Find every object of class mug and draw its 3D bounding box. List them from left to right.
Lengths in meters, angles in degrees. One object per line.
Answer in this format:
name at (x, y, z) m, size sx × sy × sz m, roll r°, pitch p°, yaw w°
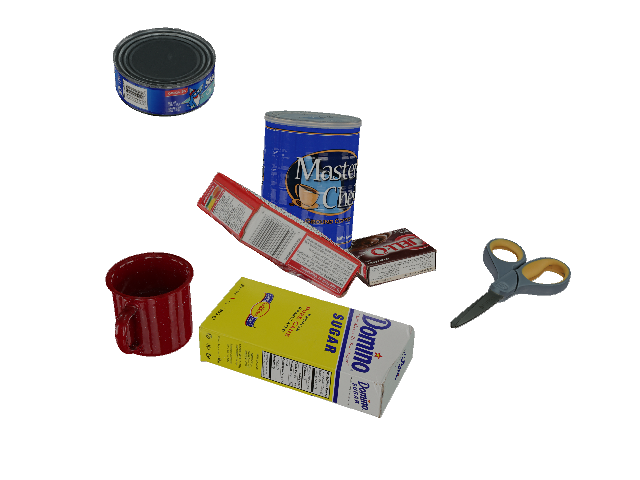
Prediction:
mug at (-0.184, 0.077, 1.140) m, size 0.093 × 0.081 × 0.117 m, roll 9°, pitch 32°, yaw 16°

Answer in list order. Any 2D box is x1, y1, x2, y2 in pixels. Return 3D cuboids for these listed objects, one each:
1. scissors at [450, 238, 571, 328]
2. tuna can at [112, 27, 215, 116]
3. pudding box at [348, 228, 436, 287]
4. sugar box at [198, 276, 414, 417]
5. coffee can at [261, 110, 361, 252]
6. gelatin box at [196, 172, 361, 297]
scissors at (0.160, 0.036, 1.010) m, size 0.201 × 0.016 × 0.096 m, roll -11°, pitch 38°, yaw -41°
tuna can at (-0.132, -0.143, 0.905) m, size 0.086 × 0.034 × 0.086 m, roll 3°, pitch 44°, yaw -3°
pudding box at (0.097, 0.023, 1.530) m, size 0.113 × 0.039 × 0.090 m, roll -15°, pitch 26°, yaw -21°
sugar box at (-0.012, 0.092, 0.961) m, size 0.176 × 0.048 × 0.093 m, roll 13°, pitch 34°, yaw 18°
coffee can at (-0.012, -0.063, 1.139) m, size 0.103 × 0.140 × 0.103 m, roll 4°, pitch 12°, yaw -1°
gelatin box at (-0.027, -0.003, 0.683) m, size 0.089 × 0.030 × 0.073 m, roll 31°, pitch 3°, yaw -33°
